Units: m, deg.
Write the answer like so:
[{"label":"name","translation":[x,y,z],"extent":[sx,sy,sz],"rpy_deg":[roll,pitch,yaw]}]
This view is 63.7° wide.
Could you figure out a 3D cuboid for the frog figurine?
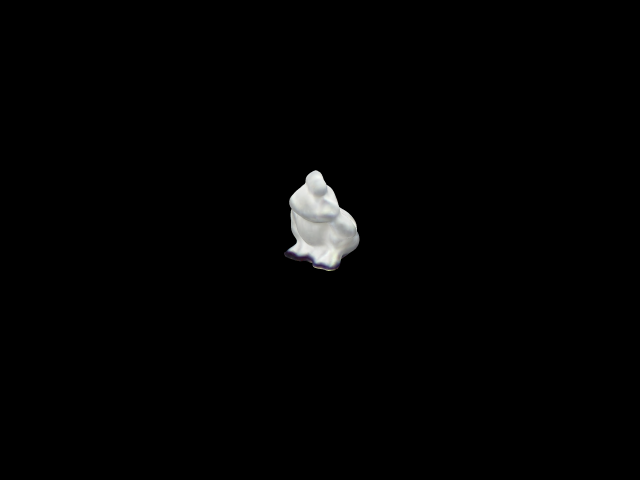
[{"label":"frog figurine","translation":[0.003,-0.043,0.850],"extent":[0.123,0.157,0.139],"rpy_deg":[-11,25,-26]}]
